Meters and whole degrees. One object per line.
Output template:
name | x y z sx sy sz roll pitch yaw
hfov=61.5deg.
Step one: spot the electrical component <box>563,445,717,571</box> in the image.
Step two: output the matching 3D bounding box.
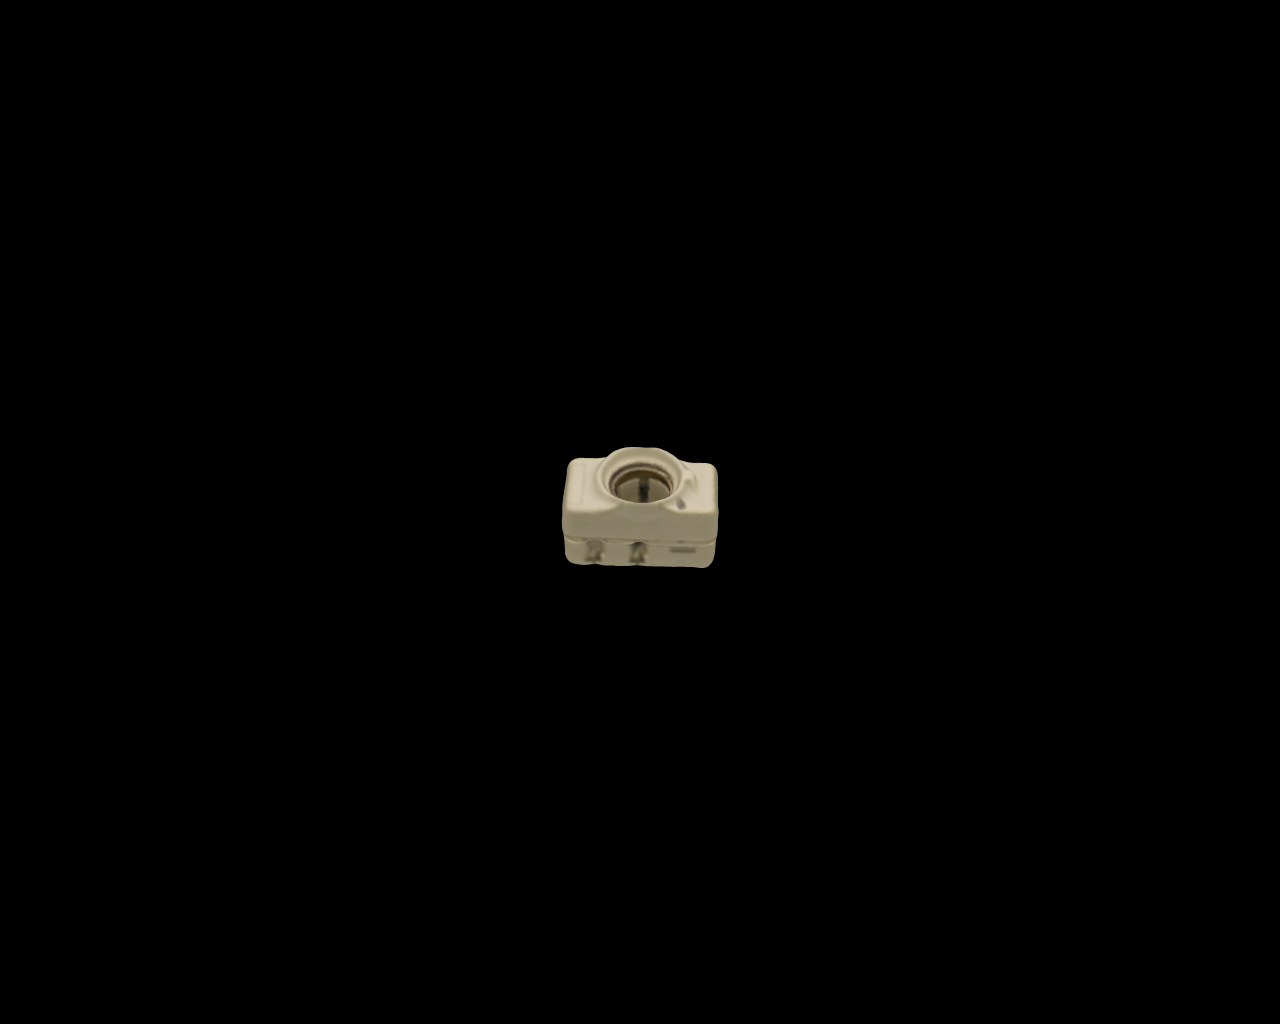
electrical component | 0.001 -0.003 0.650 0.089 0.055 0.050 2 43 2
